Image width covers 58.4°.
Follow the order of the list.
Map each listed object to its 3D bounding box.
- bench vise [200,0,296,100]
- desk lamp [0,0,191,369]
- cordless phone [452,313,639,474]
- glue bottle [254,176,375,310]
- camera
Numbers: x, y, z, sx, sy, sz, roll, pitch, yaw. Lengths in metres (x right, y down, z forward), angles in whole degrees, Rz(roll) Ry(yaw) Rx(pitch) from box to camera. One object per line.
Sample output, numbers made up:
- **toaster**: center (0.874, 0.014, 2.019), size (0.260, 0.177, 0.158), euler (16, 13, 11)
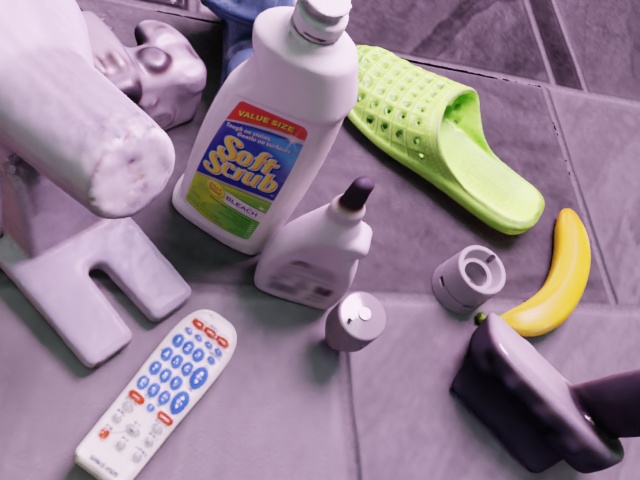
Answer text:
- **bench vise**: center (-0.037, -0.204, 0.501), size (0.122, 0.219, 0.207), euler (-13, 69, -26)
- **desk lamp**: center (-0.168, -0.048, 0.372), size (0.203, 0.213, 0.118), euler (46, 58, 7)
- **cordless phone**: center (0.206, 0.106, 0.452), size (0.147, 0.185, 0.094), euler (42, 57, 4)
- **glue bottle**: center (0.004, 0.002, 0.436), size (0.078, 0.173, 0.037), euler (20, 58, -10)
- **camera**: center (-0.190, -0.155, 0.487), size (0.143, 0.100, 0.136), euler (-32, 78, -31)
